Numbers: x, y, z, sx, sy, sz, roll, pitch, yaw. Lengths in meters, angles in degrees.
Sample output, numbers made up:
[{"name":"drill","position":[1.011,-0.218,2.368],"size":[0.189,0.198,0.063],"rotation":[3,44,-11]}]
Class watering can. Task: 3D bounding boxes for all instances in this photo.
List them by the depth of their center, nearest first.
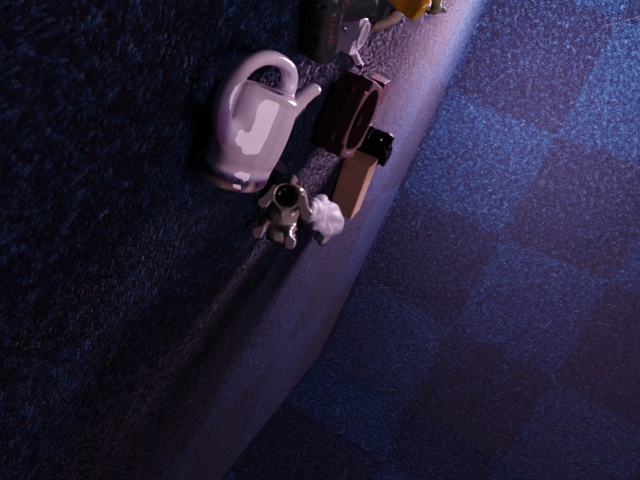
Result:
[{"name":"watering can","position":[-0.087,-0.187,0.841],"size":[0.222,0.104,0.350],"rotation":[-65,168,15]}]

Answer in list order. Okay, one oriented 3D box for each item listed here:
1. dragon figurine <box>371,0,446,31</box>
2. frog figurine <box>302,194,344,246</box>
[{"name":"dragon figurine","position":[0.286,-0.671,1.252],"size":[0.416,0.123,0.237],"rotation":[-42,164,-28]},{"name":"frog figurine","position":[0.004,-0.074,1.471],"size":[0.156,0.122,0.140],"rotation":[77,9,-59]}]
